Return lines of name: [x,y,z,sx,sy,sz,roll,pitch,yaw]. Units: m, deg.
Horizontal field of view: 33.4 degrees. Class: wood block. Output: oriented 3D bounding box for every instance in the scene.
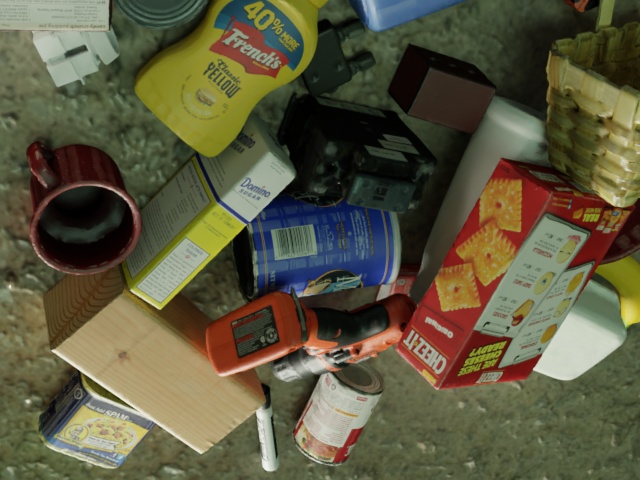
wood block: [-0.156,0.106,1.028,0.091,0.090,0.206,-39,127,9]

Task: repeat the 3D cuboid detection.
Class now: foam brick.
foam brick: [0.113,-0.139,0.987,0.078,0.053,0.051,12,117,-27]

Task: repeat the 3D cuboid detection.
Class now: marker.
marker: [-0.059,0.205,1.173,0.020,0.020,0.121,-13,125,-12]

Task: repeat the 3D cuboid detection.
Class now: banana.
banana: [0.327,0.043,1.196,0.070,0.037,0.197,-39,127,7]

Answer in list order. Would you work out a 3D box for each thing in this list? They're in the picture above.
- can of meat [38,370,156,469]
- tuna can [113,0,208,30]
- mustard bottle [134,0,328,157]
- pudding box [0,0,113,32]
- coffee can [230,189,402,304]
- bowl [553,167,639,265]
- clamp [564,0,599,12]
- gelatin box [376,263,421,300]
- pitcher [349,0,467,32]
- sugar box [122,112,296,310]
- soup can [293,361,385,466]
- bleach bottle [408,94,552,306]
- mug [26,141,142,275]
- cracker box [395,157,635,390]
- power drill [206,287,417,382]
can of meat: [-0.219,0.176,1.072,0.102,0.057,0.084,30,110,-32]
tuna can: [-0.130,-0.216,0.859,0.086,0.034,0.086,-10,125,-14]
mustard bottle: [-0.059,-0.165,0.897,0.192,0.058,0.096,-43,112,12]
pudding box: [-0.218,-0.191,0.808,0.113,0.090,0.039,-5,124,-17]
coffee can: [-0.007,0.001,1.004,0.140,0.103,0.103,-8,124,-15]
bowl: [0.293,-0.055,1.106,0.162,0.055,0.162,-9,125,-14]
clamp: [0.302,-0.293,0.962,0.164,0.036,0.210,22,111,-26]
gelatin box: [0.098,0.068,1.132,0.073,0.030,0.089,4,121,-23]
pitcher: [0.131,-0.266,0.858,0.243,0.145,0.149,-24,126,-1]
sugar box: [-0.104,-0.030,0.954,0.176,0.093,0.048,-41,127,10]
soup can: [0.020,0.184,1.157,0.068,0.068,0.102,13,116,-27]
bleach bottle: [0.148,-0.013,1.046,0.102,0.068,0.251,5,116,-53]
mug: [-0.212,-0.038,0.916,0.093,0.081,0.117,-35,127,5]
cracker box: [0.184,0.034,1.014,0.163,0.072,0.214,3,121,-48]
power drill: [-0.020,0.096,1.027,0.185,0.057,0.187,-28,160,32]
